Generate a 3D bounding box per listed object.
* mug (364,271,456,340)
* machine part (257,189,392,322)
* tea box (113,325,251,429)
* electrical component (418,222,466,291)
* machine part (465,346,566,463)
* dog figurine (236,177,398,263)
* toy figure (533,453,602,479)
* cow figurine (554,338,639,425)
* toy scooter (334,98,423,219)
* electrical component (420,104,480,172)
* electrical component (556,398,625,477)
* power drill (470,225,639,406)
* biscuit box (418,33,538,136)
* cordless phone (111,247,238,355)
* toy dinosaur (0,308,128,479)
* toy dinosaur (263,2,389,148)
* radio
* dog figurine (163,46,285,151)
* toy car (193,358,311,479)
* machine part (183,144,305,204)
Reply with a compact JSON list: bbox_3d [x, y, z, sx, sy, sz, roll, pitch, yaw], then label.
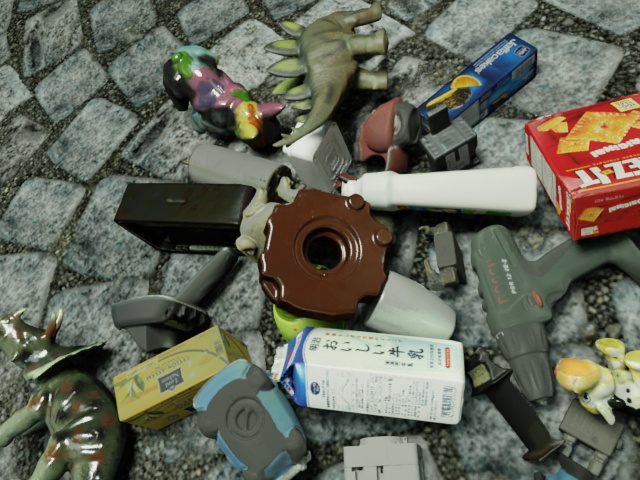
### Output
[{"bbox_3d":[0.124,0.095,0.716,0.107,0.109,0.080,28,117,3],"label":"mug"},{"bbox_3d":[0.005,0.018,0.691,0.179,0.056,0.179,2,74,-7],"label":"machine part"},{"bbox_3d":[-0.189,0.197,0.759,0.170,0.098,0.068,-29,58,5],"label":"tea box"},{"bbox_3d":[0.168,0.022,0.736,0.045,0.078,0.102,-13,62,20],"label":"electrical component"},{"bbox_3d":[0.223,0.194,0.637,0.039,0.084,0.139,-26,65,-23],"label":"machine part"},{"bbox_3d":[-0.001,-0.006,0.761,0.191,0.121,0.172,15,44,25],"label":"dog figurine"},{"bbox_3d":[0.234,0.315,0.557,0.082,0.089,0.180,29,79,34],"label":"toy figure"},{"bbox_3d":[0.342,0.160,0.592,0.167,0.068,0.098,-10,105,-2],"label":"cow figurine"},{"bbox_3d":[0.084,-0.124,0.828,0.135,0.075,0.183,6,94,35],"label":"toy scooter"},{"bbox_3d":[0.190,-0.143,0.789,0.075,0.119,0.048,-29,58,1],"label":"electrical component"},{"bbox_3d":[0.314,0.217,0.618,0.063,0.021,0.094,26,74,28],"label":"electrical component"},{"bbox_3d":[0.307,0.065,0.673,0.207,0.086,0.232,-27,57,12],"label":"power drill"},{"bbox_3d":[0.248,-0.234,0.849,0.203,0.059,0.063,-39,58,-3],"label":"biscuit box"},{"bbox_3d":[-0.198,0.077,0.793,0.089,0.146,0.184,38,84,22],"label":"cordless phone"},{"bbox_3d":[-0.350,0.271,0.773,0.192,0.131,0.405,-44,65,-5],"label":"toy dinosaur"},{"bbox_3d":[0.013,-0.286,0.875,0.199,0.104,0.472,-5,39,8],"label":"toy dinosaur"},{"bbox_3d":[-0.192,-0.030,0.856,0.230,0.131,0.073,4,66,20],"label":"radio"},{"bbox_3d":[-0.160,-0.240,0.932,0.108,0.191,0.219,-48,44,-15],"label":"dog figurine"},{"bbox_3d":[-0.077,0.235,0.696,0.109,0.103,0.162,-43,75,0],"label":"toy car"},{"bbox_3d":[-0.136,-0.109,0.908,0.243,0.079,0.079,20,72,26],"label":"machine part"}]
